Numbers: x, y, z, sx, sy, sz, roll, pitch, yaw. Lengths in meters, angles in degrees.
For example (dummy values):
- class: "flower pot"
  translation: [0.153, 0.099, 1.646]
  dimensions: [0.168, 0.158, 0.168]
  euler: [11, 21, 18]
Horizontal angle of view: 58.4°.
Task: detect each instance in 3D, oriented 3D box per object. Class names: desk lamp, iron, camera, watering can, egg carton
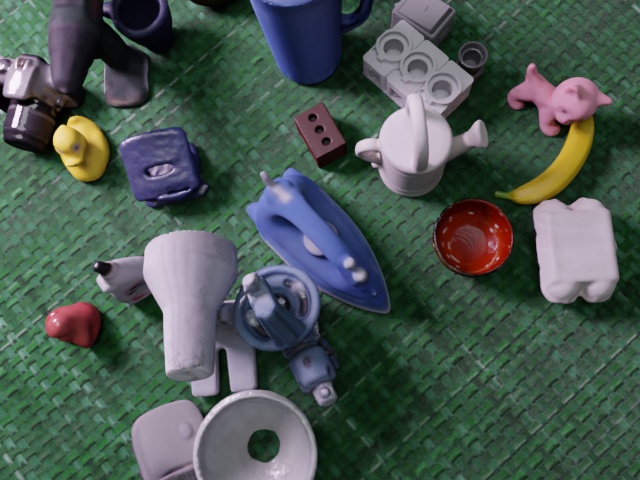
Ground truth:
- class: "desk lamp"
  translation: [-0.152, 0.106, 0.758]
  dimensions: [0.118, 0.213, 0.203]
  euler: [-8, 78, 3]
- class: "iron"
  translation: [0.007, 0.003, 0.803]
  dimensions: [0.119, 0.141, 0.258]
  euler: [-45, 79, -5]
- class: "camera"
  translation: [-0.472, -0.217, 0.908]
  dimensions: [0.143, 0.101, 0.137]
  euler: [10, 79, 7]
- class: "watering can"
  translation: [0.139, -0.137, 0.793]
  dimensions: [0.173, 0.194, 0.101]
  euler: [-25, 77, 0]
- class: "egg carton"
  translation: [0.359, 0.015, 0.808]
  dimensions: [0.107, 0.069, 0.150]
  euler: [-4, 78, 4]

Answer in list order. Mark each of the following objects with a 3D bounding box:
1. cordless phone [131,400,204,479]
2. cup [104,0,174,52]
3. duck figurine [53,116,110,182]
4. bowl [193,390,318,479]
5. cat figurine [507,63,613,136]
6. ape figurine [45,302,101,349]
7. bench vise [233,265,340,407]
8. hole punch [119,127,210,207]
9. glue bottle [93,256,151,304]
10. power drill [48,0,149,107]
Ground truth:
- class: "cordless phone"
  translation: [-0.200, 0.291, 0.739]
  dimensions: [0.094, 0.185, 0.147]
  euler: [-28, 77, -1]
- class: "cup"
  translation: [-0.287, -0.347, 0.922]
  dimensions: [0.117, 0.095, 0.092]
  euler: [7, 79, 6]
- class: "duck figurine"
  translation: [-0.381, -0.151, 0.894]
  dimensions: [0.077, 0.086, 0.104]
  euler: [-12, 78, 2]
- class: "bowl"
  translation: [-0.082, 0.289, 0.786]
  dimensions: [0.167, 0.075, 0.167]
  euler: [-1, 78, 5]
- class: "cat figurine"
  translation: [0.347, -0.210, 0.830]
  dimensions: [0.127, 0.118, 0.067]
  euler: [41, 85, 11]
- class: "ape figurine"
  translation: [-0.365, 0.125, 0.834]
  dimensions: [0.076, 0.092, 0.077]
  euler: [-41, 78, -4]
- class: "bench vise"
  translation: [-0.033, 0.110, 0.744]
  dimensions: [0.207, 0.220, 0.121]
  euler: [41, 85, 11]
- class: "hole punch"
  translation: [-0.236, -0.109, 0.871]
  dimensions: [0.108, 0.091, 0.101]
  euler: [-14, 78, 2]
- class: "glue bottle"
  translation: [-0.274, 0.051, 0.800]
  dimensions: [0.078, 0.173, 0.037]
  euler: [-40, 78, -4]
- class: "power drill"
  translation: [-0.330, -0.285, 0.855]
  dimensions: [0.075, 0.208, 0.229]
  euler: [-7, 78, 4]
